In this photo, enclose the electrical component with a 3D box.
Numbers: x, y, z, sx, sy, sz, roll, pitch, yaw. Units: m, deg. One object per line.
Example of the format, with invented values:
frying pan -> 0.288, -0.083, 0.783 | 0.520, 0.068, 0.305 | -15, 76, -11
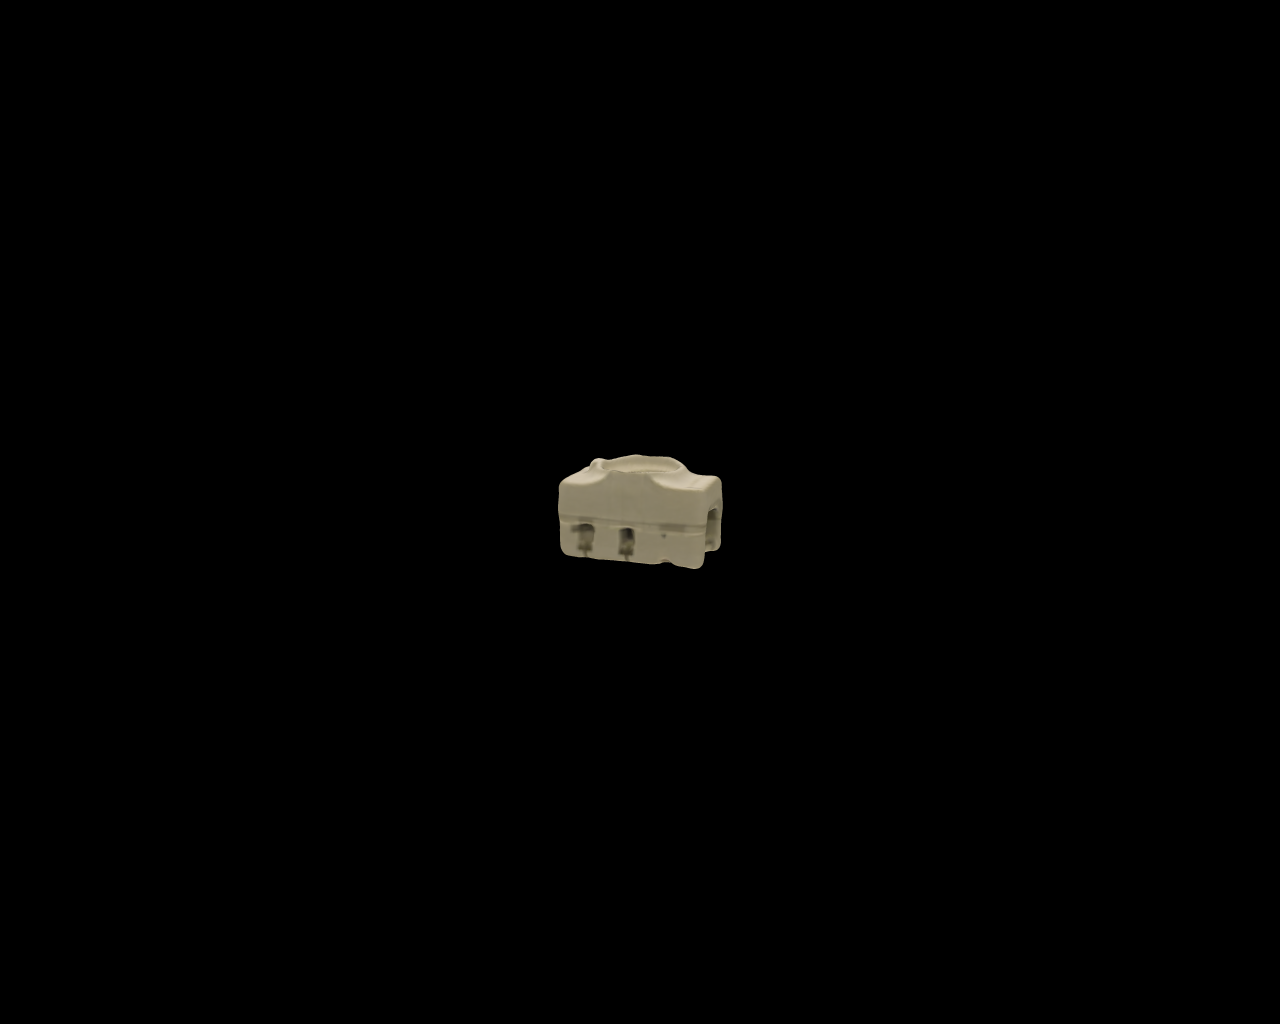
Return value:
electrical component -> 0.001, -0.003, 0.650 | 0.089, 0.055, 0.050 | 5, 16, 18
